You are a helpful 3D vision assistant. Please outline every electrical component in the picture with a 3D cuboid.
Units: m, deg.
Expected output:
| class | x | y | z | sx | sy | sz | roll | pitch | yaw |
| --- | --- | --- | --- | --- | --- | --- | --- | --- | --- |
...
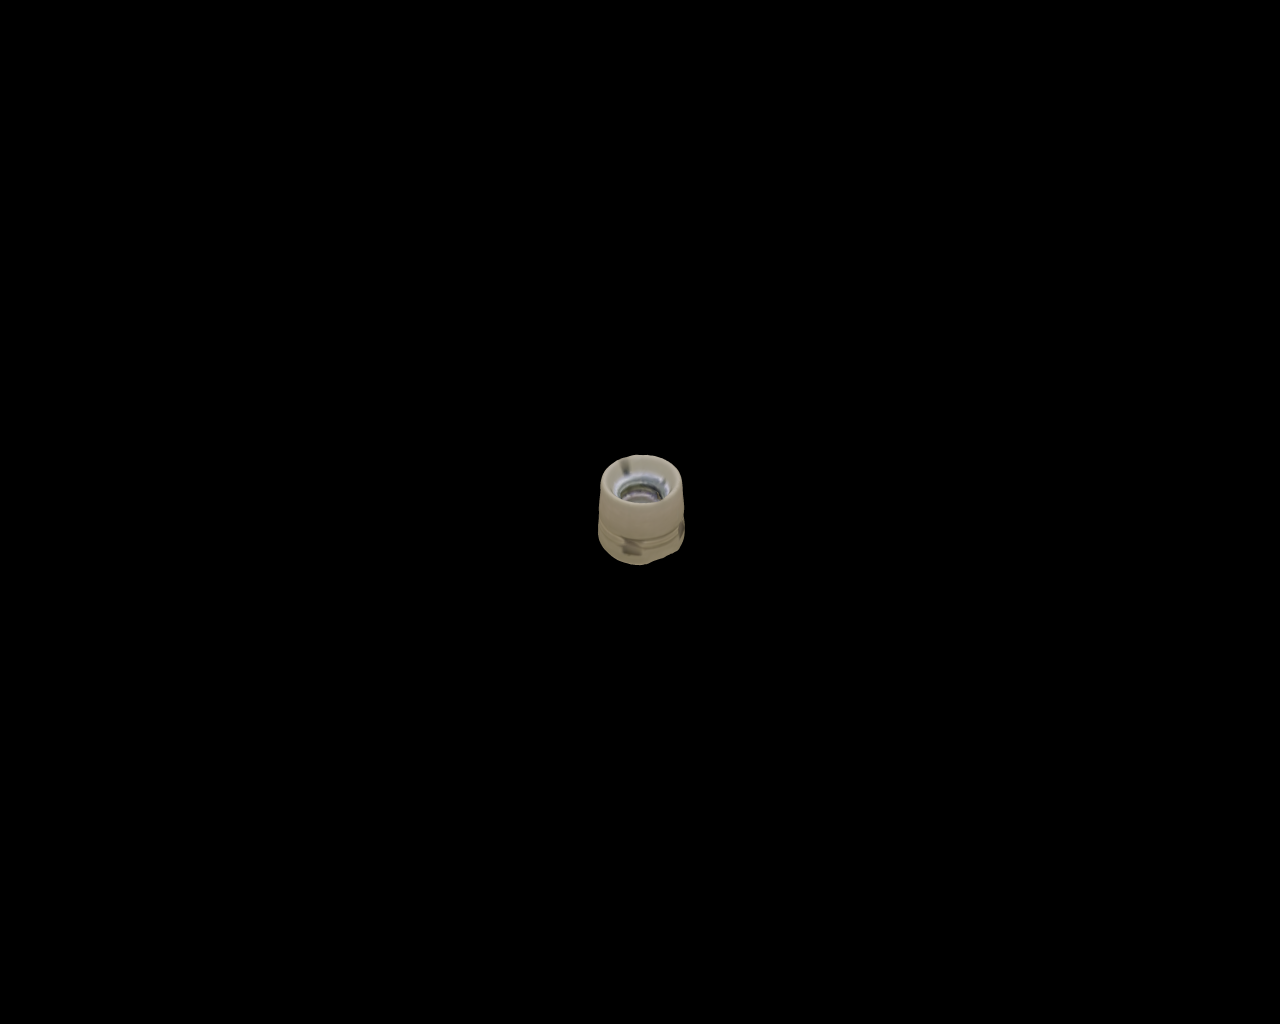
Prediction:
| class | x | y | z | sx | sy | sz | roll | pitch | yaw |
| --- | --- | --- | --- | --- | --- | --- | --- | --- | --- |
| electrical component | 0.001 | -0.003 | 0.650 | 0.055 | 0.047 | 0.055 | 0 | 42 | 0 |
